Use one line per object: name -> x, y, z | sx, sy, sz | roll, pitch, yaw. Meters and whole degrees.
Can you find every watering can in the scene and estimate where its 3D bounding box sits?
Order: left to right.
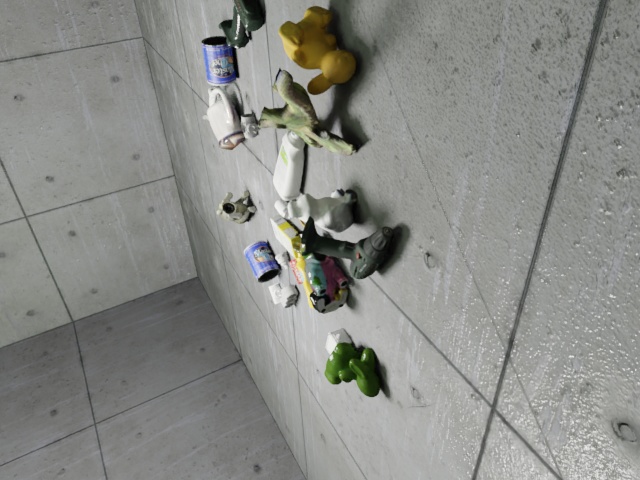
watering can -> -0.376, -0.449, 1.976 | 0.345, 0.105, 0.224 | -19, 92, 67

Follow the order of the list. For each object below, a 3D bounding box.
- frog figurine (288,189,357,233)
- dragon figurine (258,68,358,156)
frog figurine -> 0.004, -0.066, 1.305 | 0.139, 0.160, 0.120 | 40, 144, 51
dragon figurine -> -0.015, -0.272, 1.172 | 0.122, 0.242, 0.412 | -63, 12, 1
